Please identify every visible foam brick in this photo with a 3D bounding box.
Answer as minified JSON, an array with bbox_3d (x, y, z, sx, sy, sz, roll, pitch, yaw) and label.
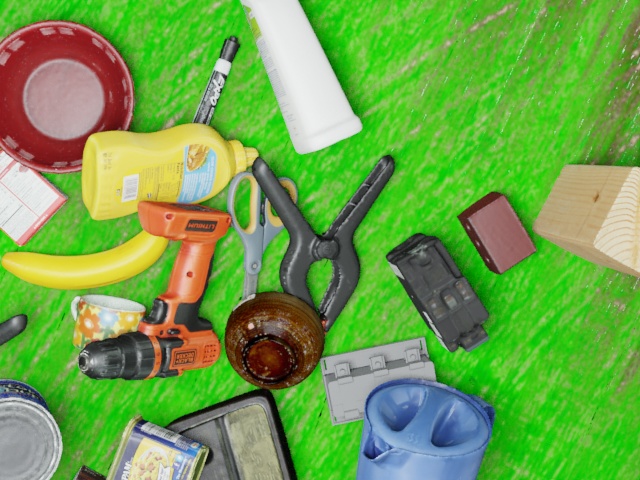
[{"bbox_3d":[0.198,-0.008,1.200,0.051,0.053,0.078,-32,96,-2],"label":"foam brick"}]

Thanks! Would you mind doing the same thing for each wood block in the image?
[{"bbox_3d":[0.310,-0.022,1.132,0.090,0.206,0.091,27,92,-7],"label":"wood block"}]

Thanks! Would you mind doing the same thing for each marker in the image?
[{"bbox_3d":[-0.116,-0.167,1.175,0.020,0.020,0.121,21,92,-7],"label":"marker"}]

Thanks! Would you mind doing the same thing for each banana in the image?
[{"bbox_3d":[-0.246,0.019,1.173,0.197,0.037,0.069,-19,74,-5],"label":"banana"}]

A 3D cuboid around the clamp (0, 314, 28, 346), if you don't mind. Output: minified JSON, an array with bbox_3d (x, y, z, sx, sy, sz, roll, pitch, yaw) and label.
[{"bbox_3d":[-0.401,0.112,1.155,0.120,0.039,0.171,43,97,25],"label":"clamp"}]

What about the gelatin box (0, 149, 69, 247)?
[{"bbox_3d":[-0.331,-0.049,1.160,0.089,0.030,0.073,44,91,-7],"label":"gelatin box"}]

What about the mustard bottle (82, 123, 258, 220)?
[{"bbox_3d":[-0.154,-0.078,1.139,0.191,0.058,0.096,-10,133,-28],"label":"mustard bottle"}]

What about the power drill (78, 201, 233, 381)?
[{"bbox_3d":[-0.167,0.055,1.117,0.057,0.184,0.188,18,101,35],"label":"power drill"}]

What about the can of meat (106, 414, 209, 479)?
[{"bbox_3d":[-0.173,0.246,1.114,0.084,0.057,0.102,21,93,6],"label":"can of meat"}]

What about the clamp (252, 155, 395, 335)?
[{"bbox_3d":[-0.008,0.001,1.177,0.164,0.036,0.210,5,102,-21],"label":"clamp"}]

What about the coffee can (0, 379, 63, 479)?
[{"bbox_3d":[-0.328,0.205,1.116,0.102,0.140,0.103,0,90,-19],"label":"coffee can"}]

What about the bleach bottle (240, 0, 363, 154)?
[{"bbox_3d":[-0.039,-0.218,1.135,0.068,0.103,0.251,-25,97,-12],"label":"bleach bottle"}]

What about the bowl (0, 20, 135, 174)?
[{"bbox_3d":[-0.278,-0.152,1.143,0.162,0.055,0.162,0,95,-5],"label":"bowl"}]

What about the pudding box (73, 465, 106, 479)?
[{"bbox_3d":[-0.226,0.300,1.168,0.113,0.090,0.039,28,92,-6],"label":"pudding box"}]

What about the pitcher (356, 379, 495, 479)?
[{"bbox_3d":[0.104,0.279,1.153,0.149,0.145,0.243,9,117,0],"label":"pitcher"}]

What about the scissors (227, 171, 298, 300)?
[{"bbox_3d":[-0.060,0.015,1.193,0.096,0.016,0.202,-20,117,-29],"label":"scissors"}]
